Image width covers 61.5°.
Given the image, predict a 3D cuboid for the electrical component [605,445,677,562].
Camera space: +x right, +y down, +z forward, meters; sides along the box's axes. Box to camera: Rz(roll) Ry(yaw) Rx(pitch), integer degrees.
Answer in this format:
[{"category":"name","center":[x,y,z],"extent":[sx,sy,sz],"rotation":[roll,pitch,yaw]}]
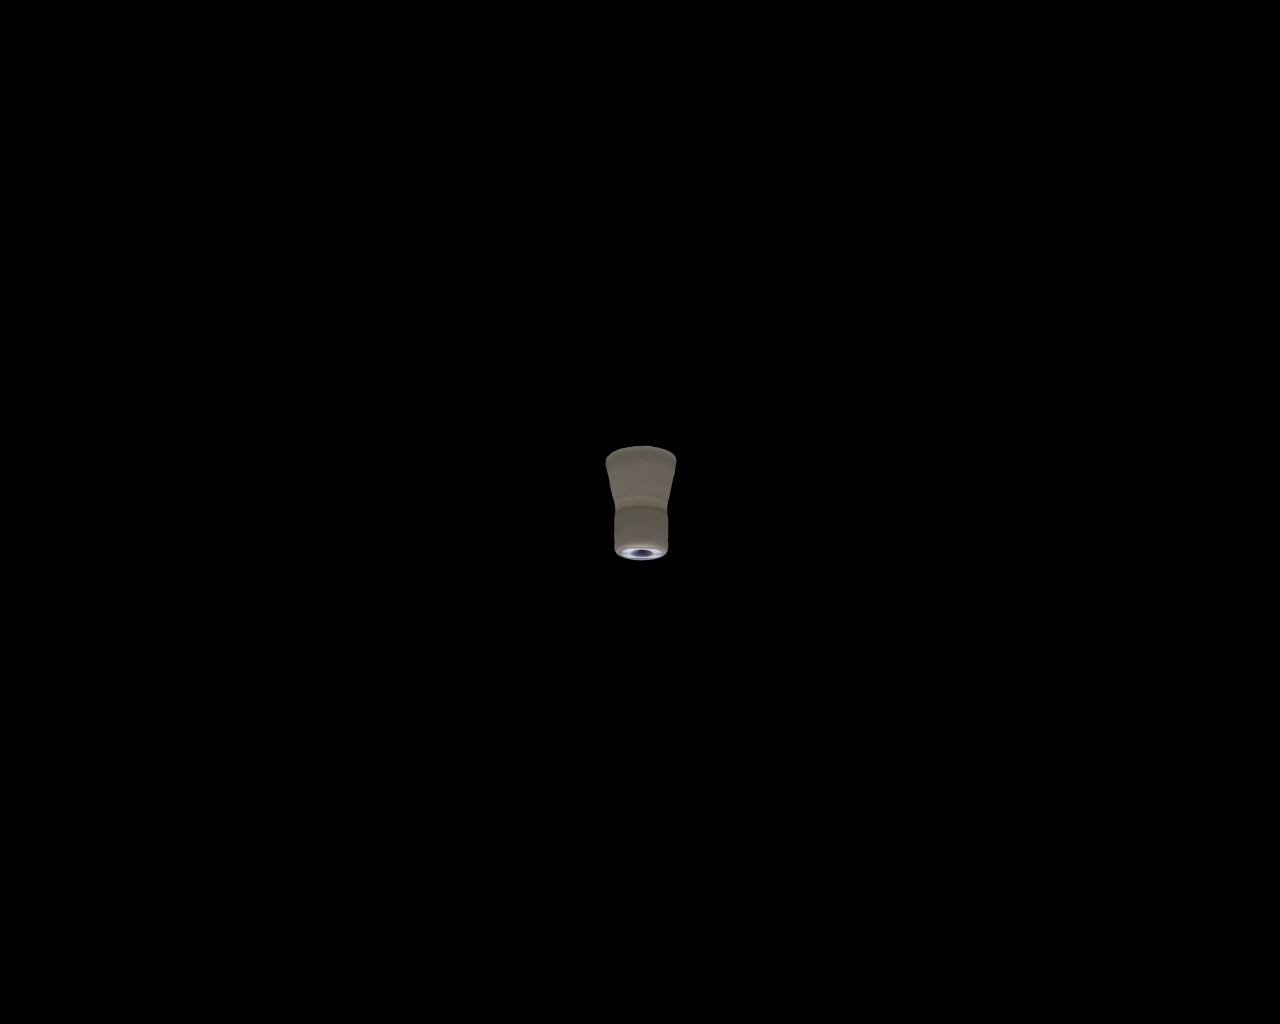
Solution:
[{"category":"electrical component","center":[0.001,-0.003,0.650],"extent":[0.044,0.065,0.044],"rotation":[0,-19,0]}]
